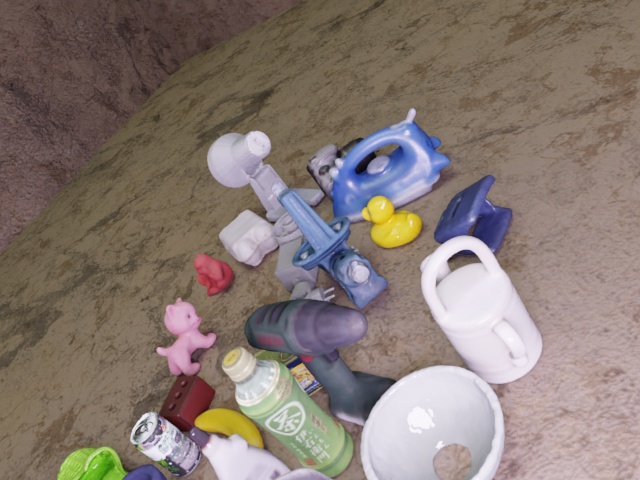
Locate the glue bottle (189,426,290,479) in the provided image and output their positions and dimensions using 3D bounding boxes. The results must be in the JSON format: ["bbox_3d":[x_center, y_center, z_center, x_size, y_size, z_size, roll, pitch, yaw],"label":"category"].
[{"bbox_3d":[-0.104,0.279,0.710,0.037,0.173,0.078,11,55,51],"label":"glue bottle"}]

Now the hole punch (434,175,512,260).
[{"bbox_3d":[0.226,-0.036,0.881,0.100,0.091,0.109,-3,45,43],"label":"hole punch"}]

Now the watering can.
[{"bbox_3d":[0.178,0.073,0.682,0.101,0.194,0.172,-49,33,-19],"label":"watering can"}]

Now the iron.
[{"bbox_3d":[0.106,-0.137,1.088,0.258,0.142,0.118,-28,32,15],"label":"iron"}]

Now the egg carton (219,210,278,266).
[{"bbox_3d":[-0.156,-0.005,1.247,0.107,0.070,0.149,-43,31,-11],"label":"egg carton"}]

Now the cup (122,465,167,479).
[{"bbox_3d":[-0.236,0.382,0.782,0.091,0.095,0.118,5,50,48],"label":"cup"}]

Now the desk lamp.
[{"bbox_3d":[-0.129,-0.149,1.272,0.202,0.214,0.118,6,51,49],"label":"desk lamp"}]

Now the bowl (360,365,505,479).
[{"bbox_3d":[0.133,0.228,0.635,0.167,0.075,0.167,-26,33,18],"label":"bowl"}]

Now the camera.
[{"bbox_3d":[0.051,-0.158,1.212,0.137,0.101,0.142,-38,31,-1],"label":"camera"}]

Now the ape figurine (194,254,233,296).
[{"bbox_3d":[-0.231,0.066,1.206,0.076,0.092,0.077,-47,32,-16],"label":"ape figurine"}]

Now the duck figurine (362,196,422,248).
[{"bbox_3d":[0.120,-0.040,0.998,0.104,0.086,0.077,-3,44,43],"label":"duck figurine"}]

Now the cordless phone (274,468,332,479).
[{"bbox_3d":[-0.019,0.295,0.591,0.147,0.185,0.094,-30,31,11],"label":"cordless phone"}]

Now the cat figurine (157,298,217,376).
[{"bbox_3d":[-0.260,0.172,1.067,0.067,0.118,0.128,-12,39,35],"label":"cat figurine"}]

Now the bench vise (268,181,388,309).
[{"bbox_3d":[0.016,-0.005,0.926,0.206,0.220,0.122,10,54,51],"label":"bench vise"}]

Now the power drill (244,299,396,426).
[{"bbox_3d":[0.012,0.149,0.732,0.228,0.209,0.076,-1,46,45],"label":"power drill"}]
